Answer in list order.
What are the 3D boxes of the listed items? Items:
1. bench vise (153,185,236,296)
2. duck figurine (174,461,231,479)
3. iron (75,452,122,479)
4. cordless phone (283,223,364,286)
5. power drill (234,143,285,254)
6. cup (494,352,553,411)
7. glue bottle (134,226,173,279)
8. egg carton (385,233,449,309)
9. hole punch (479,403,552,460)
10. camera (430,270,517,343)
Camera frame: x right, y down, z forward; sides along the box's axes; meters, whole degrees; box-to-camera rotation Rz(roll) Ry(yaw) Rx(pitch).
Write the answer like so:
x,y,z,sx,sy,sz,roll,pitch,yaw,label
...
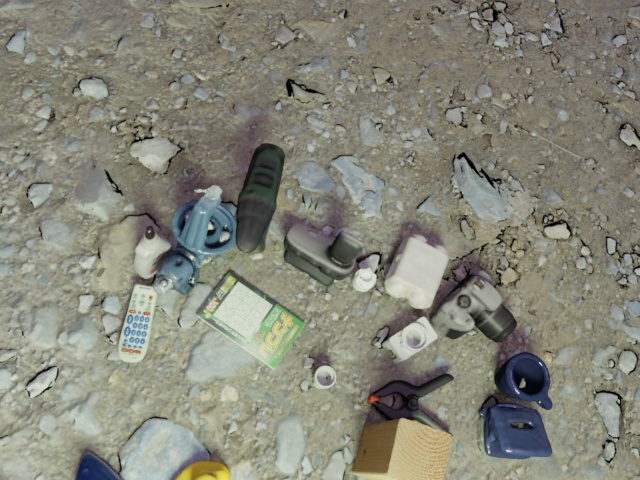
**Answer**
x,y,z,sx,sy,sz,roll,pitch,yaw,label
-0.211,0.004,1.007,0.121,0.219,0.207,16,67,-7,bench vise
-0.195,0.403,0.934,0.105,0.086,0.077,-17,74,-18,duck figurine
-0.325,0.445,0.858,0.119,0.141,0.258,-19,75,-19,iron
0.010,0.004,1.078,0.147,0.185,0.094,27,66,-2,cordless phone
-0.118,-0.053,1.056,0.076,0.208,0.230,13,67,-7,power drill
0.392,0.281,1.113,0.092,0.095,0.117,-33,80,-22,cup
-0.296,0.013,1.009,0.037,0.173,0.078,37,66,3,glue bottle
0.196,0.061,1.163,0.107,0.069,0.150,26,66,-2,egg carton
0.369,0.360,1.080,0.109,0.091,0.101,7,68,-10,hole punch
0.319,0.147,1.143,0.137,0.100,0.143,45,67,6,camera
